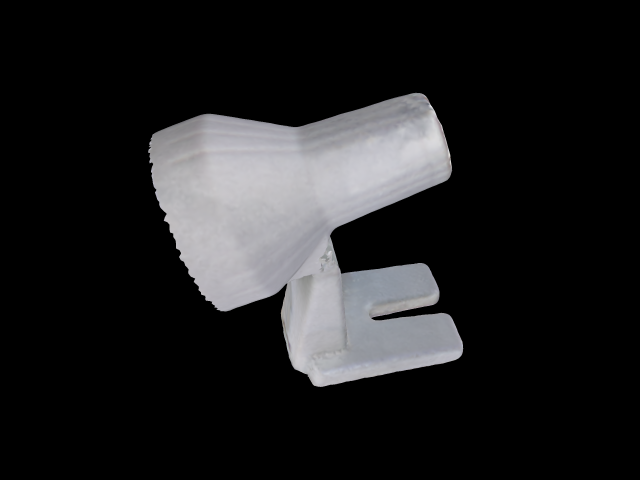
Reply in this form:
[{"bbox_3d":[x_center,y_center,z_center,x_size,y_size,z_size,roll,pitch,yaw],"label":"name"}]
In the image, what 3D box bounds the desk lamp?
[{"bbox_3d":[0.004,0.001,0.400,0.203,0.214,0.117,-9,46,-8],"label":"desk lamp"}]
